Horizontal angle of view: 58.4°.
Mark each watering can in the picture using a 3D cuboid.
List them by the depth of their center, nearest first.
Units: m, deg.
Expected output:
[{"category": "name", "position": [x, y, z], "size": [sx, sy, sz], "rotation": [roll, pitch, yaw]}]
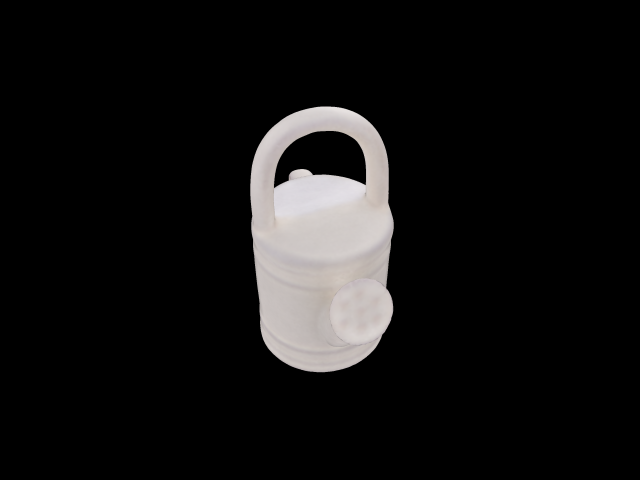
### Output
[{"category": "watering can", "position": [0.006, 0.001, 0.401], "size": [0.101, 0.194, 0.172], "rotation": [-27, 48, -26]}]
